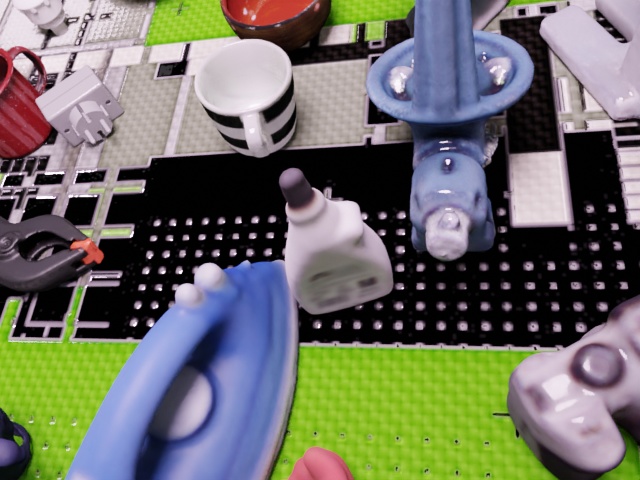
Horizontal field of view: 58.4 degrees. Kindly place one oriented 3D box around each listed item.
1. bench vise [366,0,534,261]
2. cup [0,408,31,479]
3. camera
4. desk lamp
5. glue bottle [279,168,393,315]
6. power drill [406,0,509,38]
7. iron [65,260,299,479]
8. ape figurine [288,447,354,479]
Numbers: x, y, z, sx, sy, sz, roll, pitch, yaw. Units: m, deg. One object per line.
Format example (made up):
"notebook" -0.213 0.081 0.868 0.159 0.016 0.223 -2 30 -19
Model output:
"bench vise" 0.099 -0.100 0.393 0.121 0.220 0.207 -17 61 5
"cup" -0.251 0.156 0.423 0.117 0.095 0.091 0 64 14
"camera" 0.203 0.108 0.331 0.143 0.101 0.136 -27 61 0
"desk lamp" 0.255 -0.179 0.398 0.118 0.214 0.203 -26 61 0
"glue bottle" 0.004 0.001 0.393 0.078 0.173 0.037 -16 61 6
"power drill" 0.119 -0.280 0.486 0.075 0.209 0.230 37 77 27
"iron" -0.093 0.102 0.384 0.118 0.142 0.258 14 68 20
"ape figurine" -0.011 0.172 0.357 0.078 0.092 0.076 -40 61 -7
